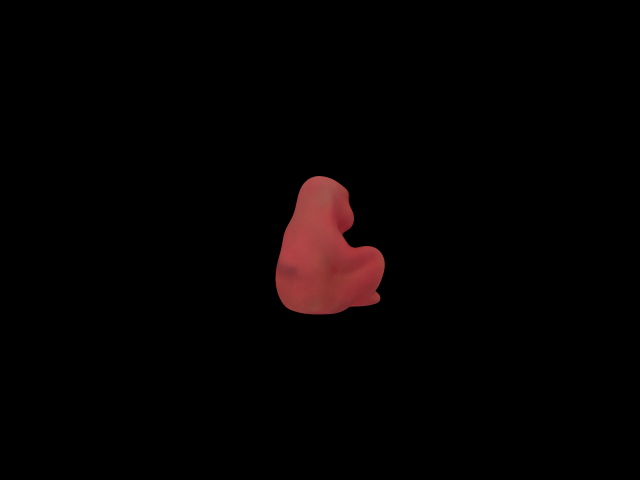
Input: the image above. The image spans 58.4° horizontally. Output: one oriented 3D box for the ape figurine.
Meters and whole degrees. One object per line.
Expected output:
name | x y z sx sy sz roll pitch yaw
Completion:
ape figurine | 0.004 0.001 0.400 0.076 0.092 0.077 -7 14 -30
